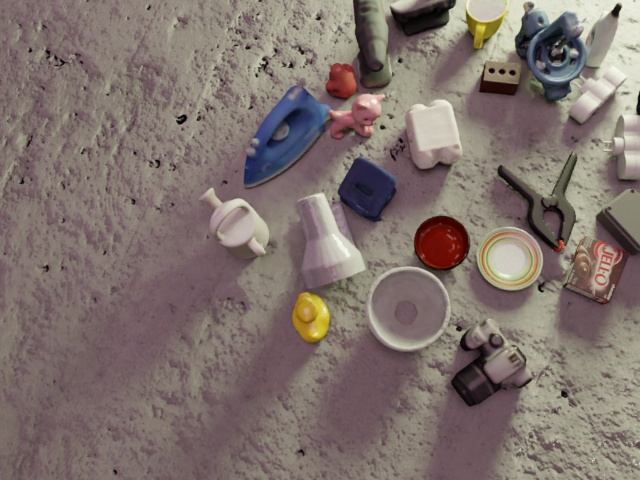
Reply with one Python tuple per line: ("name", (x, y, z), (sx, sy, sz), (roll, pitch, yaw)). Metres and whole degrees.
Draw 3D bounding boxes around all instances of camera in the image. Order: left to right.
("camera", (0.311, 0.240, 1.089), (0.137, 0.101, 0.143), (-35, 74, -2))

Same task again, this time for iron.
("iron", (-0.095, -0.232, 1.238), (0.118, 0.141, 0.258), (37, 83, 14))

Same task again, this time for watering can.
("watering can", (-0.180, -0.033, 1.172), (0.172, 0.194, 0.101), (23, 80, 12))

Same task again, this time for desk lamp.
("desk lamp", (0.010, 0.004, 1.128), (0.118, 0.214, 0.203), (-18, 74, 3))

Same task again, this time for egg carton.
("egg carton", (0.242, -0.227, 1.231), (0.107, 0.069, 0.150), (-11, 75, 4))

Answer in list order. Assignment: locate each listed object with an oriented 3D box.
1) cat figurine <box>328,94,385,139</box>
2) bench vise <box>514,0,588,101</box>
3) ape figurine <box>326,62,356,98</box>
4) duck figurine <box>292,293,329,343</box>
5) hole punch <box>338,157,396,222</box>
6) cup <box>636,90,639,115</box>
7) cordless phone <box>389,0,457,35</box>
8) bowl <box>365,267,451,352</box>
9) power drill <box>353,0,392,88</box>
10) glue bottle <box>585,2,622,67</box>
("cat figurine", (0.079, -0.275, 1.239), (0.127, 0.118, 0.067), (-4, 75, 6))
("bench vise", (0.463, -0.412, 1.171), (0.121, 0.220, 0.207), (-36, 74, -2))
("ape figurine", (0.045, -0.363, 1.279), (0.078, 0.092, 0.076), (-31, 74, -1))
("duck figurine", (-0.023, 0.154, 1.161), (0.077, 0.086, 0.104), (-12, 75, 5))
("hole punch", (0.100, -0.105, 1.208), (0.108, 0.091, 0.101), (33, 82, 14))
("cup", (0.705, -0.285, 1.174), (0.117, 0.095, 0.092), (23, 80, 12))
("cordless phone", (0.228, -0.550, 1.254), (0.147, 0.185, 0.094), (-21, 74, 2))
("bowl", (0.174, 0.140, 1.145), (0.167, 0.075, 0.167), (-2, 76, 7))
("power drill", (0.113, -0.418, 1.224), (0.075, 0.208, 0.229), (-8, 75, 6))
("glue bottle", (0.589, -0.435, 1.185), (0.037, 0.173, 0.078), (4, 76, 9))
